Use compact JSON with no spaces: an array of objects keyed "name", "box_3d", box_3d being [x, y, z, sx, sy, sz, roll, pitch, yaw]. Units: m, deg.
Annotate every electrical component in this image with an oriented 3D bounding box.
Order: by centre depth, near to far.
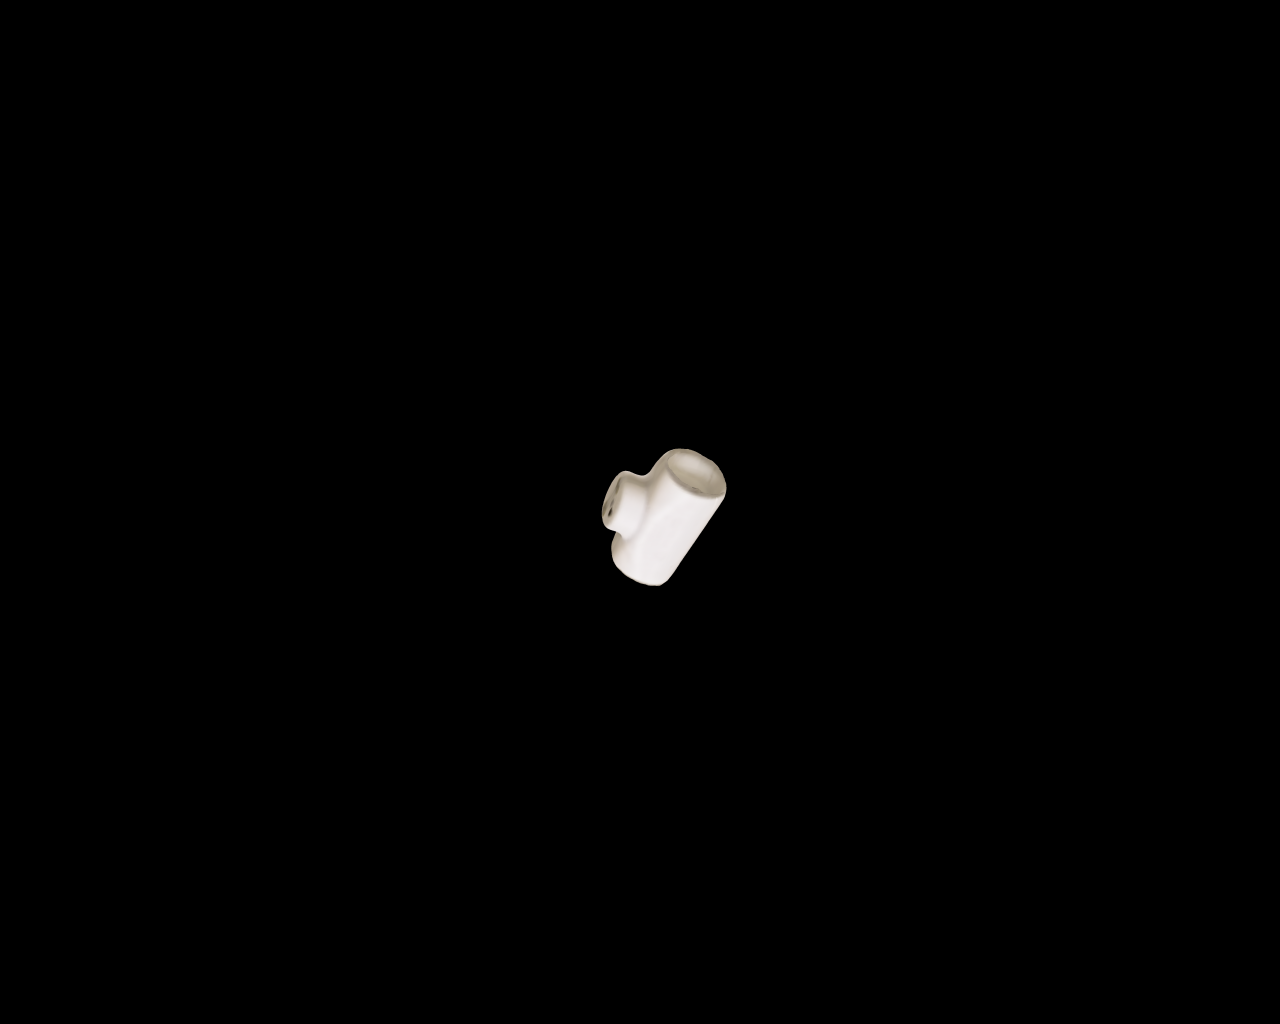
[{"name":"electrical component","box_3d":[0.001,-0.003,0.650,0.079,0.077,0.044,21,36,-16]}]
